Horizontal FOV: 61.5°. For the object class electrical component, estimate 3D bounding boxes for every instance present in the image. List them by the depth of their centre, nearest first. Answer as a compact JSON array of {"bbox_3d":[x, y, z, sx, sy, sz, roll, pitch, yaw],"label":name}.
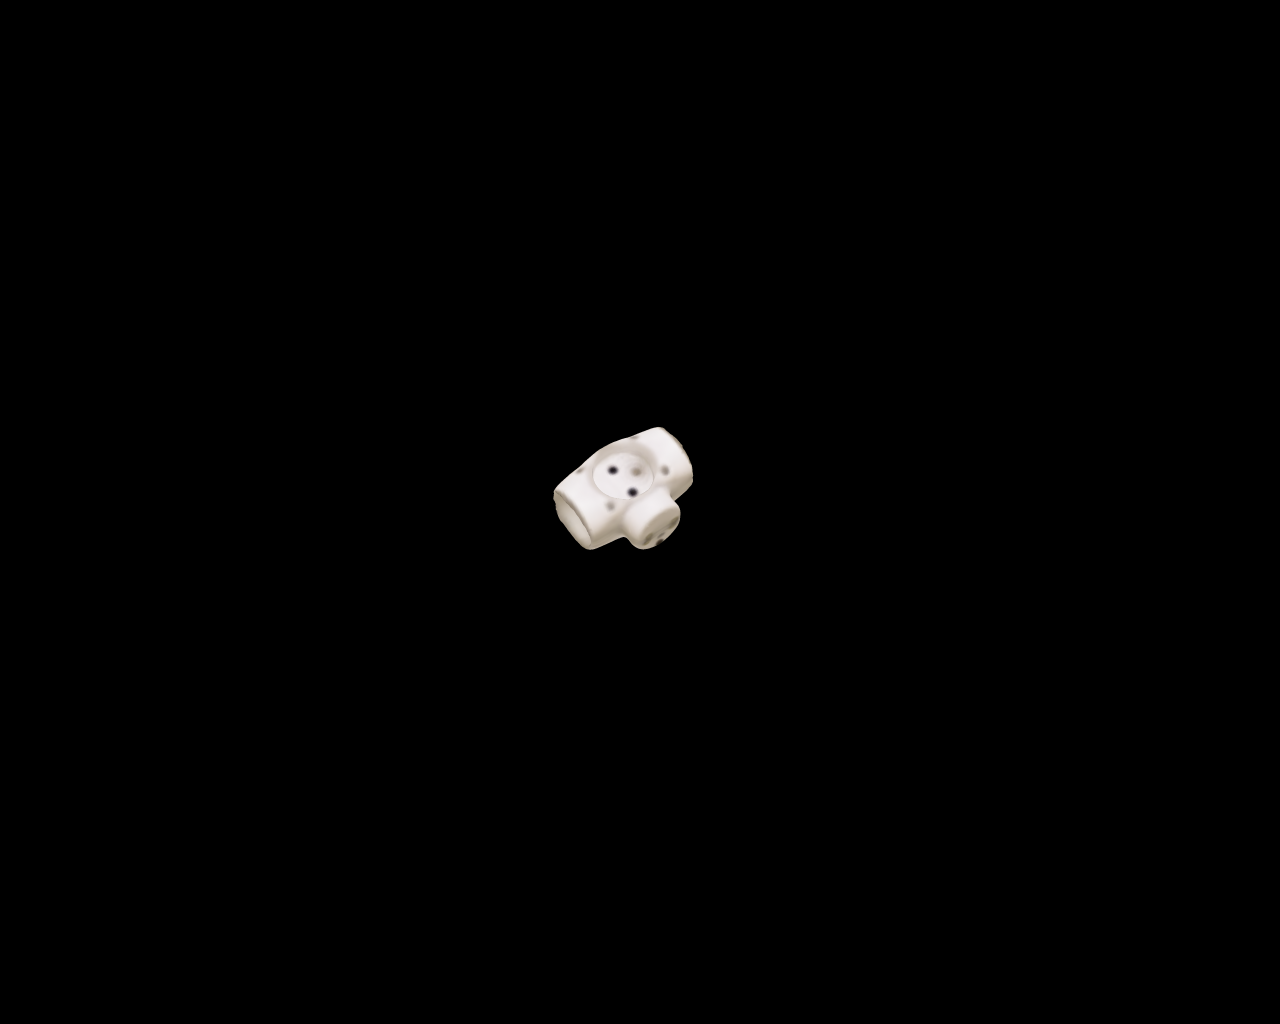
[{"bbox_3d":[0.001,-0.003,0.650,0.077,0.079,0.044,-32,-26,-18],"label":"electrical component"}]
